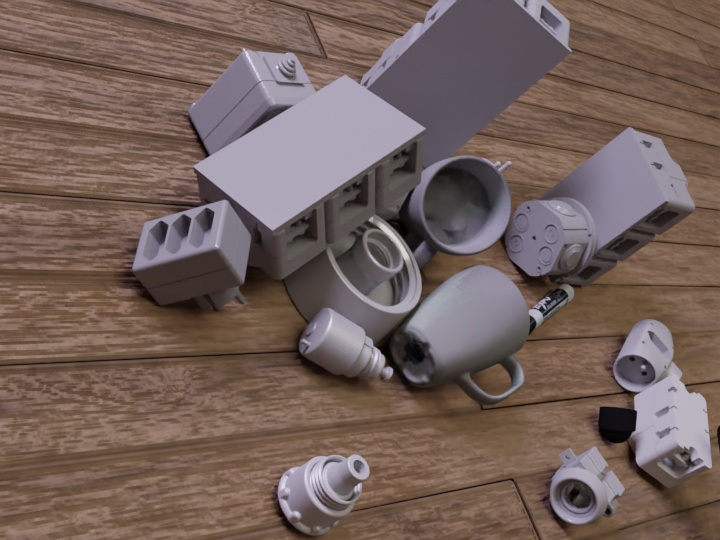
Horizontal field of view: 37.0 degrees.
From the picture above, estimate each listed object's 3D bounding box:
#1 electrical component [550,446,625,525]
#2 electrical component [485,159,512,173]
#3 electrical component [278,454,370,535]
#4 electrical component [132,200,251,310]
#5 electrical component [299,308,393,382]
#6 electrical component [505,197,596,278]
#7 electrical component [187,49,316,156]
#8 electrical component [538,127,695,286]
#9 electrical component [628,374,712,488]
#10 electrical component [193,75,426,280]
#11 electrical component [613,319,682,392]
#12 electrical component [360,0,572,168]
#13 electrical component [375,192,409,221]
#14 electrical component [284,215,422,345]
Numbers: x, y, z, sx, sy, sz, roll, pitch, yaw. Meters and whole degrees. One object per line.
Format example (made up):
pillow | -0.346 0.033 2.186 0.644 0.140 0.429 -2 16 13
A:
electrical component | 0.186 0.182 0.895 0.066 0.048 0.055 56 29 7
electrical component | 0.111 -0.080 1.019 0.083 0.076 0.047 -9 65 -50
electrical component | -0.020 0.140 0.699 0.048 0.062 0.048 28 42 -28
electrical component | -0.105 0.001 0.736 0.047 0.066 0.076 -86 155 -43
electrical component | -0.009 0.060 0.799 0.078 0.040 0.040 33 40 -23
electrical component | 0.186 -0.031 1.054 0.051 0.080 0.080 -3 61 -42
electrical component | -0.077 -0.127 0.843 0.062 0.096 0.061 -8 65 -51
electrical component | 0.250 -0.059 1.084 0.062 0.150 0.089 8 53 -41
electrical component | 0.293 0.154 1.022 0.050 0.056 0.089 36 38 -18
electrical component | -0.035 -0.069 0.802 0.150 0.061 0.089 -36 58 -27
electrical component | 0.298 0.099 1.085 0.079 0.043 0.077 49 36 -2
electrical component | 0.093 -0.192 1.003 0.105 0.186 0.060 37 38 -17
electrical component | 0.003 -0.081 0.904 0.051 0.080 0.080 20 46 -42
electrical component | 0.000 0.000 0.844 0.108 0.060 0.108 28 42 -28
